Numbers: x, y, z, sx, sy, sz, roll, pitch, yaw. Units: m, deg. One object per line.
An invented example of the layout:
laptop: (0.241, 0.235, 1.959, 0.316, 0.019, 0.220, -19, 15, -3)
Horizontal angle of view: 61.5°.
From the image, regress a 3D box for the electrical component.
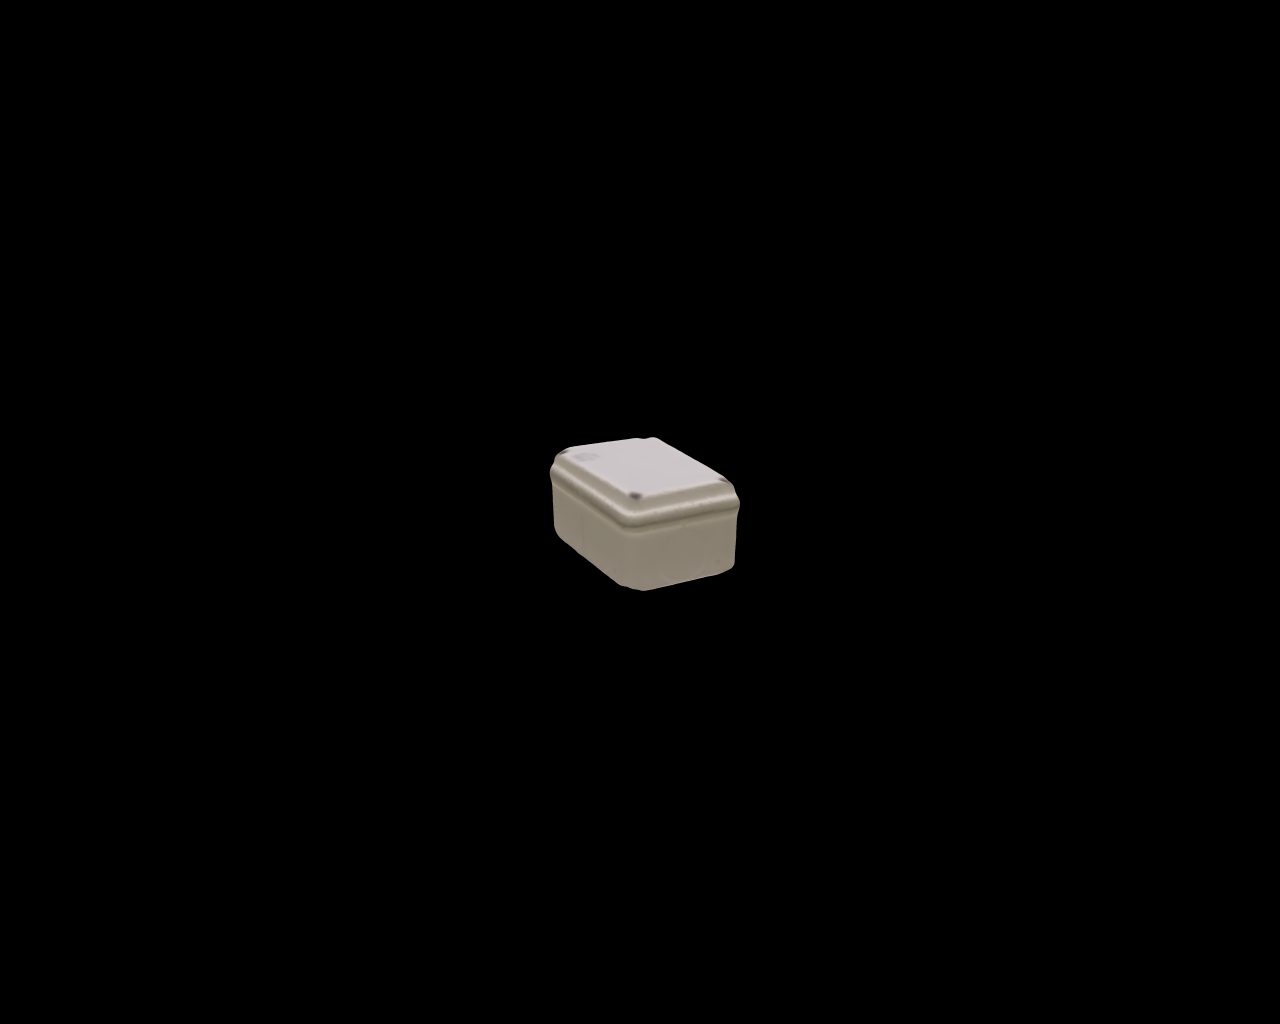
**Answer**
electrical component: (0.001, -0.003, 0.650, 0.078, 0.057, 0.113, -10, 23, -26)
